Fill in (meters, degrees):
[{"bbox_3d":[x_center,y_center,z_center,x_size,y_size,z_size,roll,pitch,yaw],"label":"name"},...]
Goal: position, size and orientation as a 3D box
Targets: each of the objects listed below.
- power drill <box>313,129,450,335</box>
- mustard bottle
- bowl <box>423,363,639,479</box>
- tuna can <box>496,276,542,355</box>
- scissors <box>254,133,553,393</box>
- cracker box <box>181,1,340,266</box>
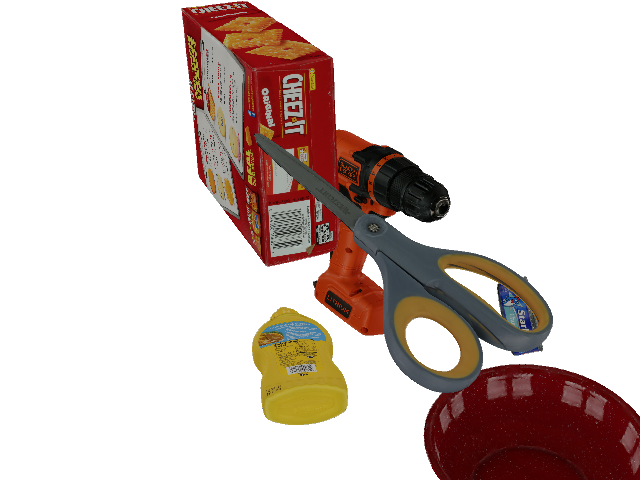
[{"bbox_3d":[0.056,-0.003,1.077,0.057,0.188,0.185,-8,27,-32],"label":"power drill"},{"bbox_3d":[-0.031,0.137,1.259,0.096,0.058,0.192,-7,31,-7],"label":"mustard bottle"},{"bbox_3d":[0.154,0.161,0.767,0.162,0.055,0.162,-1,36,0],"label":"bowl"},{"bbox_3d":[0.225,0.086,1.202,0.034,0.086,0.086,-13,-3,14],"label":"tuna can"},{"bbox_3d":[0.024,0.012,0.568,0.202,0.016,0.096,28,52,16],"label":"scissors"},{"bbox_3d":[-0.052,-0.099,0.898,0.072,0.164,0.214,-11,27,-17],"label":"cracker box"}]
